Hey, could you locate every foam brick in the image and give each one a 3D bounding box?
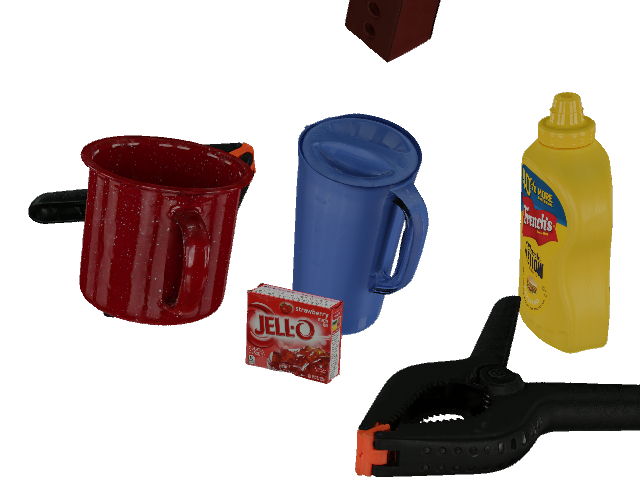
[{"bbox_3d":[0.058,-0.188,0.823,0.051,0.053,0.078,-35,-24,-27],"label":"foam brick"}]

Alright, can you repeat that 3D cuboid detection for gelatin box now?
[{"bbox_3d":[-0.025,0.085,0.976,0.089,0.073,0.030,11,19,25],"label":"gelatin box"}]

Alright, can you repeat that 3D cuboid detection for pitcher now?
[{"bbox_3d":[0.037,-0.005,1.196,0.145,0.243,0.149,7,40,0],"label":"pitcher"}]

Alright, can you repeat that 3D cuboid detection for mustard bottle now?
[{"bbox_3d":[0.184,-0.018,0.803,0.058,0.192,0.096,-9,27,-9],"label":"mustard bottle"}]

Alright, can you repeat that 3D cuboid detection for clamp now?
[{"bbox_3d":[0.101,0.089,0.639,0.209,0.036,0.165,-12,26,-27],"label":"clamp"},{"bbox_3d":[-0.128,-0.028,0.796,0.171,0.120,0.039,-39,-20,-27],"label":"clamp"}]

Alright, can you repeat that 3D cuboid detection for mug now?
[{"bbox_3d":[-0.084,-0.001,0.578,0.093,0.081,0.117,0,23,-27],"label":"mug"}]
